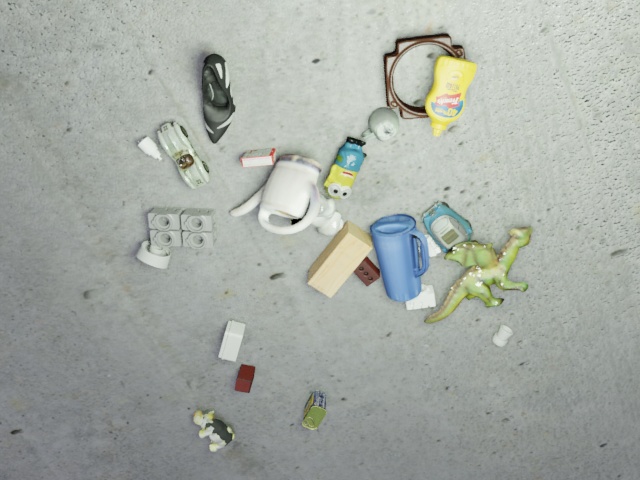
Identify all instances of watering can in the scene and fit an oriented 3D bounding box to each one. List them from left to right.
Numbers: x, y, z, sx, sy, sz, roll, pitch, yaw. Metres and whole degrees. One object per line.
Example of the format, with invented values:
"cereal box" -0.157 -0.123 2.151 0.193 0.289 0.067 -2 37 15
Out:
"watering can" -0.118 -0.132 1.421 0.349 0.226 0.103 13 -12 44

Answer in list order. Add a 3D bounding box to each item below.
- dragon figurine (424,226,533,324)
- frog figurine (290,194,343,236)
"dragon figurine" 0.439 0.091 1.486 0.408 0.239 0.125 -31 28 12
"frog figurine" 0.004 -0.074 1.479 0.159 0.125 0.135 3 -29 -34
